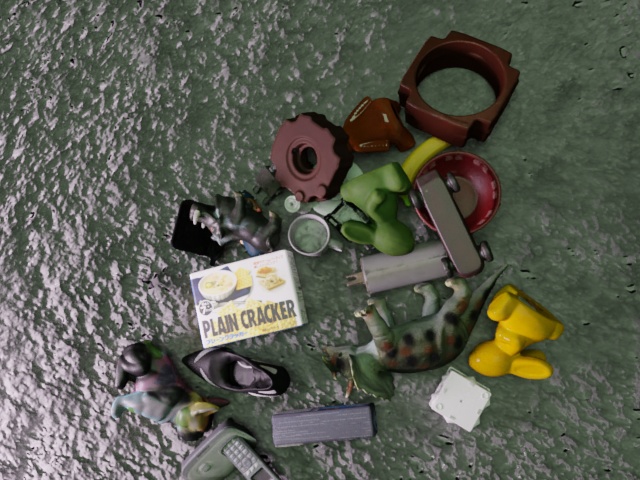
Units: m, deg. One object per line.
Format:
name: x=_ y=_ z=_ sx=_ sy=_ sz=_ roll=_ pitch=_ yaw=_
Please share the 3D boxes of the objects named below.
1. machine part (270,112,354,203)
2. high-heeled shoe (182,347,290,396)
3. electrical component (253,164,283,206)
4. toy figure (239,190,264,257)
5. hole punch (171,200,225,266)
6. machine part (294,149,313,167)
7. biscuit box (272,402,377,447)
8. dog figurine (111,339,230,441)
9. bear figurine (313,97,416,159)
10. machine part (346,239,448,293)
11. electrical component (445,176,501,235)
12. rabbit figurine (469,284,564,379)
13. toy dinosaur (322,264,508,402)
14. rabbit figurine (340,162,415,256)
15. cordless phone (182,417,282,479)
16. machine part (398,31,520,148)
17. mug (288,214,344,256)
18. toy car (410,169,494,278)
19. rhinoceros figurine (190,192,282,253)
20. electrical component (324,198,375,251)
machine part: x=-0.020 y=-0.162 z=1.063 sx=0.180 sy=0.056 sz=0.179 roll=10 pitch=107 yaw=35
high-heeled shoe: x=-0.177 y=0.263 z=1.063 sx=0.249 sy=0.145 sz=0.086 roll=4 pitch=83 yaw=8
electrical component: x=-0.105 y=-0.122 z=1.146 sx=0.063 sy=0.021 sz=0.094 roll=50 pitch=119 yaw=14
toy figure: x=-0.145 y=-0.039 z=1.144 sx=0.064 sy=0.058 sz=0.154 roll=-11 pitch=77 yaw=-36
hole punch: x=-0.257 y=-0.022 z=1.154 sx=0.116 sy=0.092 sz=0.142 roll=16 pitch=82 yaw=-20
machine part: x=-0.053 y=-0.183 z=1.154 sx=0.084 sy=0.039 sz=0.139 roll=-7 pitch=81 yaw=21
biscuit box: x=0.011 y=0.363 z=1.061 sx=0.203 sy=0.059 sz=0.062 roll=-8 pitch=80 yaw=9
dog figurine: x=-0.298 y=0.306 z=1.101 sx=0.219 sy=0.108 sz=0.191 roll=4 pitch=81 yaw=6
bear figurine: x=0.079 y=-0.208 z=1.112 sx=0.196 sy=0.132 sz=0.120 roll=-29 pitch=77 yaw=23
machine part: x=0.170 y=0.051 z=1.068 sx=0.243 sy=0.079 sz=0.079 roll=-15 pitch=80 yaw=8
electrical component: x=0.273 y=-0.071 z=1.076 sx=0.115 sy=0.058 sz=0.134 roll=-45 pitch=78 yaw=0
rabbit figurine: x=0.361 y=0.191 z=1.014 sx=0.162 sy=0.122 sz=0.173 roll=37 pitch=104 yaw=3
toy dinosaur: x=0.195 y=0.185 z=1.031 sx=0.405 sy=0.131 sz=0.192 roll=-16 pitch=92 yaw=3
rabbit figurine: x=0.115 y=-0.045 z=1.021 sx=0.159 sy=0.121 sz=0.170 roll=-20 pitch=87 yaw=3
cordless phone: x=-0.167 y=0.463 z=1.069 sx=0.146 sy=0.088 sz=0.184 roll=-45 pitch=82 yaw=1
machine part: x=0.274 y=-0.300 z=1.074 sx=0.202 sy=0.087 sz=0.201 roll=28 pitch=76 yaw=14
mug: x=-0.002 y=-0.003 z=1.088 sx=0.110 sy=0.107 sz=0.080 roll=13 pitch=86 yaw=8
toy car: x=0.234 y=-0.029 z=0.964 sx=0.089 sy=0.053 sz=0.202 roll=-27 pitch=84 yaw=17
rhinoceros figurine: x=-0.167 y=-0.035 z=1.081 sx=0.190 sy=0.073 sz=0.112 roll=22 pitch=88 yaw=5
electrical component: x=0.074 y=-0.031 z=1.106 sx=0.119 sy=0.048 sz=0.075 roll=40 pitch=92 yaw=-5
